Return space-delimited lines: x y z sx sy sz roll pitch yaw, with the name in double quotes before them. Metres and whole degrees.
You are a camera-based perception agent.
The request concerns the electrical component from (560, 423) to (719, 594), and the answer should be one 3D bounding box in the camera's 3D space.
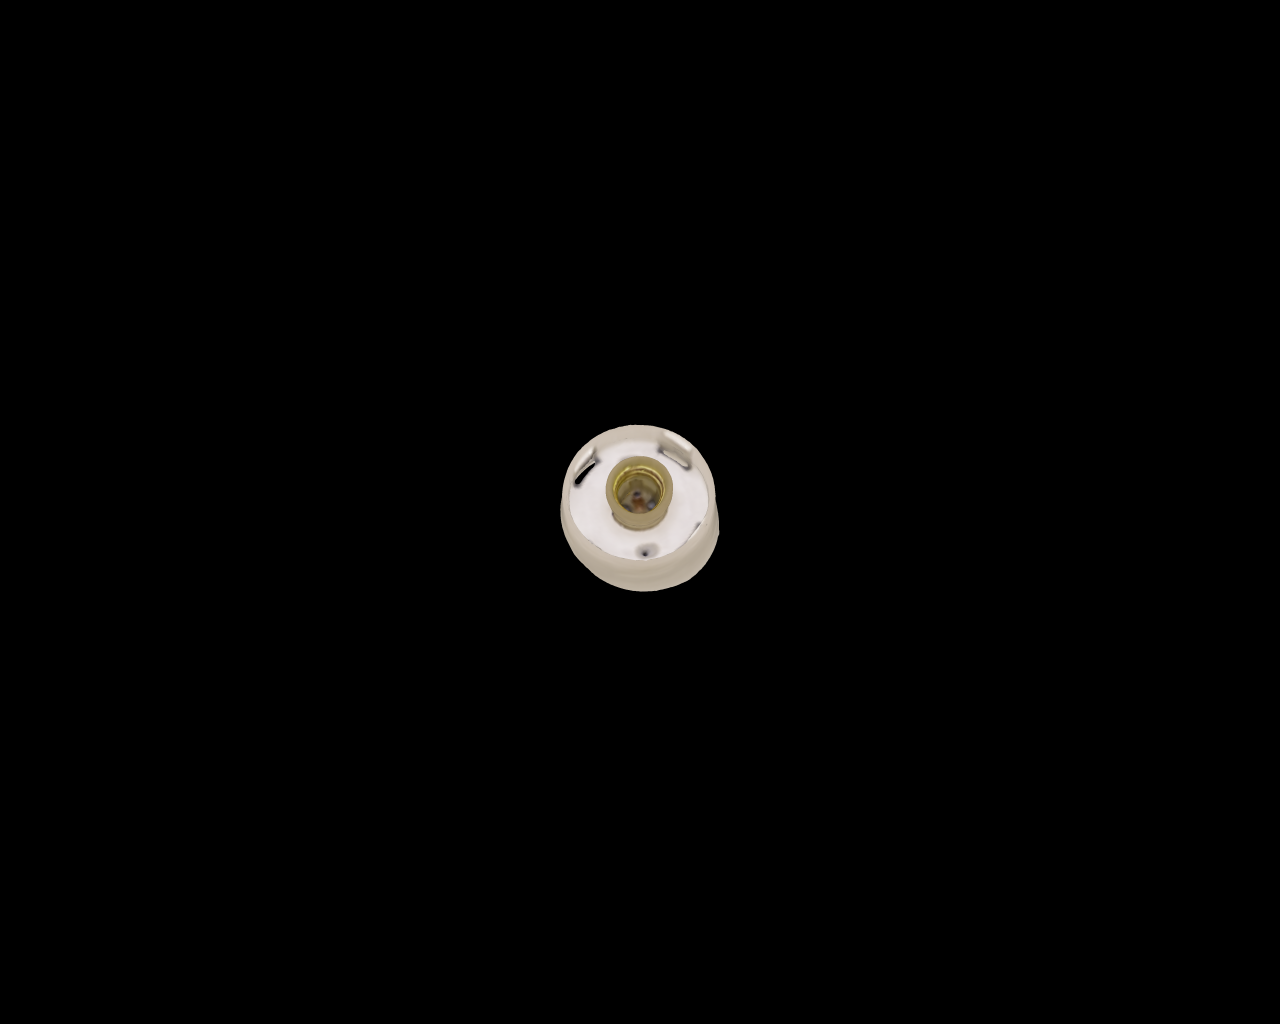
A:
"electrical component" 0.001 -0.003 0.650 0.099 0.099 0.064 0 -25 0
